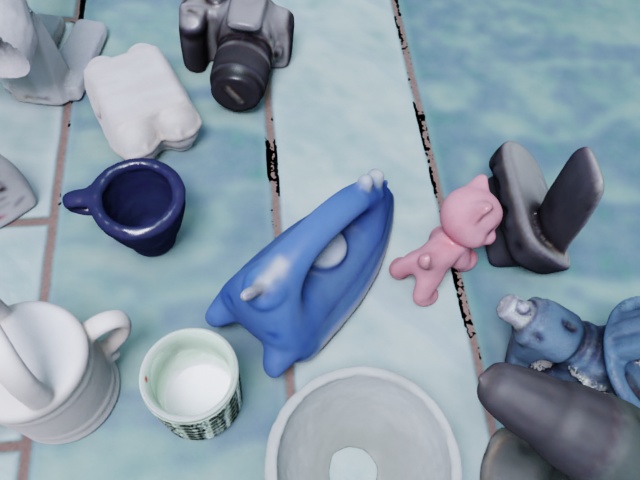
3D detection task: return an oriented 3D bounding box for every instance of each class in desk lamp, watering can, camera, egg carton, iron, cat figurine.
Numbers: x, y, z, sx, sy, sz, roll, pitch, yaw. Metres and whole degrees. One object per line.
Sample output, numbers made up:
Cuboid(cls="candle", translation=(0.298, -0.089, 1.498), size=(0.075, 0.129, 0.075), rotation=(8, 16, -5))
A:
Cuboid(cls="desk lamp", translation=(-0.337, -0.244, 0.623), size=(0.118, 0.213, 0.203), rotation=(8, 62, -1))
Cuboid(cls="watering can", translation=(-0.241, 0.106, 0.462), size=(0.100, 0.194, 0.173), rotation=(33, 65, 12))
Cuboid(cls="camera", translation=(-0.109, -0.237, 0.704), size=(0.143, 0.101, 0.137), rotation=(8, 62, -1))
Cuboid(cls="egg carton", translation=(-0.210, -0.161, 0.673), size=(0.107, 0.069, 0.150), rotation=(-26, 68, -17))
Cuboid(cls="iron", translation=(0.005, 0.002, 0.567), size=(0.118, 0.141, 0.259), rotation=(37, 66, 14))
Cuboid(cls="cat figurine", translation=(0.139, -0.005, 0.596), size=(0.128, 0.118, 0.067), rotation=(-40, 72, -22))

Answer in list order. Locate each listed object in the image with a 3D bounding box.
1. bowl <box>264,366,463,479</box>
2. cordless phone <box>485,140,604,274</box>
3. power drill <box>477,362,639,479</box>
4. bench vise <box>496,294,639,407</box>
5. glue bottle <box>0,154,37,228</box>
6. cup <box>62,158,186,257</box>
Cuboid(cls="bowl", translation=(0.035, 0.201, 0.505), size=(0.167, 0.075, 0.167), rotation=(2, 63, -4))
Cuboid(cls="cordless phone", translation=(0.237, -0.058, 0.594), size=(0.094, 0.185, 0.147), rotation=(-5, 63, -7))
Cuboid(cls="power drill", translation=(0.206, 0.180, 0.455), size=(0.229, 0.208, 0.076), rotation=(22, 63, 7))
Cuboid(cls="bench vise", translation=(0.268, 0.098, 0.497), size=(0.207, 0.220, 0.121), rotation=(5, 62, -2))
Cuboid(cls="glue bottle", translation=(-0.342, -0.070, 0.555), size=(0.037, 0.173, 0.078), rotation=(42, 67, 16))
Cuboid(cls="cup", translation=(-0.193, -0.022, 0.588), size=(0.118, 0.095, 0.091), rotation=(-1, 63, -6))
